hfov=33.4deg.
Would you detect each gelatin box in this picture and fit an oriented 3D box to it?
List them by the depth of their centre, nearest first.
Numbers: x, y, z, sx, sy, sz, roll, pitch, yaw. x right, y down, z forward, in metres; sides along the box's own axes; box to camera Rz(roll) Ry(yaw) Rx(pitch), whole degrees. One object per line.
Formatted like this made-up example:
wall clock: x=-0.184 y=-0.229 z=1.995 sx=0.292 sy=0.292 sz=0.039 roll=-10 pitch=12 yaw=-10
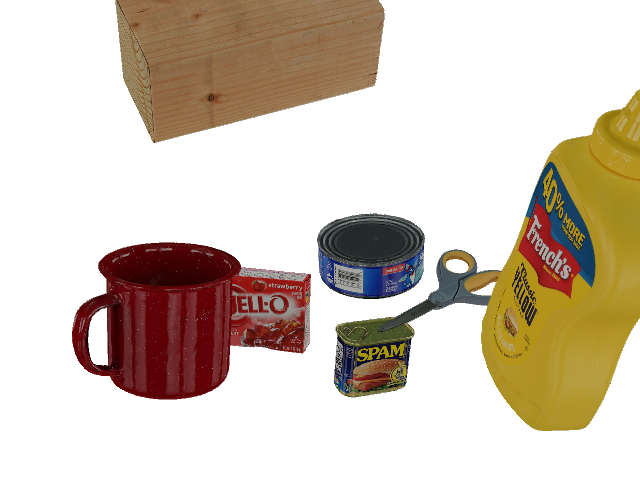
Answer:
gelatin box: x=-0.055 y=0.066 z=1.026 sx=0.089 sy=0.073 sz=0.030 roll=5 pitch=17 yaw=12

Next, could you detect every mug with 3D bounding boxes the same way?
mug: x=-0.109 y=0.056 z=0.703 sx=0.117 sy=0.081 sz=0.093 roll=-13 pitch=24 yaw=-42

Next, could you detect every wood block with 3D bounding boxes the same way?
wood block: x=-0.059 y=-0.167 z=0.912 sx=0.205 sy=0.090 sz=0.091 roll=-17 pitch=-36 yaw=-17

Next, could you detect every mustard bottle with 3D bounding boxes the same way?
mustard bottle: x=0.137 y=0.005 z=0.550 sx=0.058 sy=0.192 sz=0.096 roll=2 pitch=42 yaw=-13

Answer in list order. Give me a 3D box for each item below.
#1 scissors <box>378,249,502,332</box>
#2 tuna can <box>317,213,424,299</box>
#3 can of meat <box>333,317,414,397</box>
scissors: x=0.122 y=0.052 z=1.165 sx=0.201 sy=0.016 sz=0.096 roll=-9 pitch=41 yaw=-31
tuna can: x=0.041 y=0.012 z=0.857 sx=0.086 sy=0.034 sz=0.086 roll=-2 pitch=28 yaw=1
can of meat: x=0.069 y=0.155 z=1.410 sx=0.102 sy=0.084 sz=0.057 roll=-5 pitch=26 yaw=-21
